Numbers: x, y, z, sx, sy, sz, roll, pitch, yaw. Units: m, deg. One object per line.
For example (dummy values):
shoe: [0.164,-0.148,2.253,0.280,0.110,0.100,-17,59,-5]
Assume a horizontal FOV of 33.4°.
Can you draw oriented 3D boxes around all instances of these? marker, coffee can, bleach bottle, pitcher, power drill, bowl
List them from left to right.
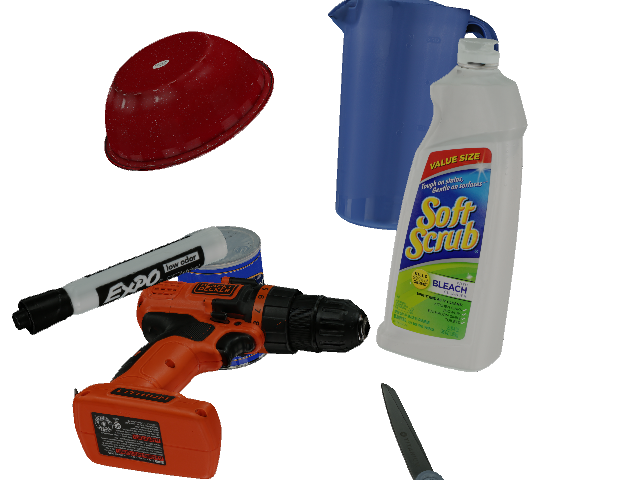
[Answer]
marker: [-0.104,0.021,0.563,0.120,0.020,0.020,-22,12,-30]
bowl: [-0.124,-0.130,0.910,0.162,0.055,0.162,-17,37,13]
power drill: [-0.073,0.090,0.757,0.185,0.057,0.187,2,26,19]
coffee can: [-0.115,0.067,1.268,0.103,0.140,0.103,-4,26,2]
pitcher: [0.091,-0.138,1.149,0.149,0.243,0.144,12,14,30]
bleach bottle: [0.103,-0.030,0.827,0.103,0.251,0.067,13,20,30]

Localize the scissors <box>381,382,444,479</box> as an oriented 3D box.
scissors: [0.083,0.150,0.612,0.096,0.016,0.201,5,32,0]
